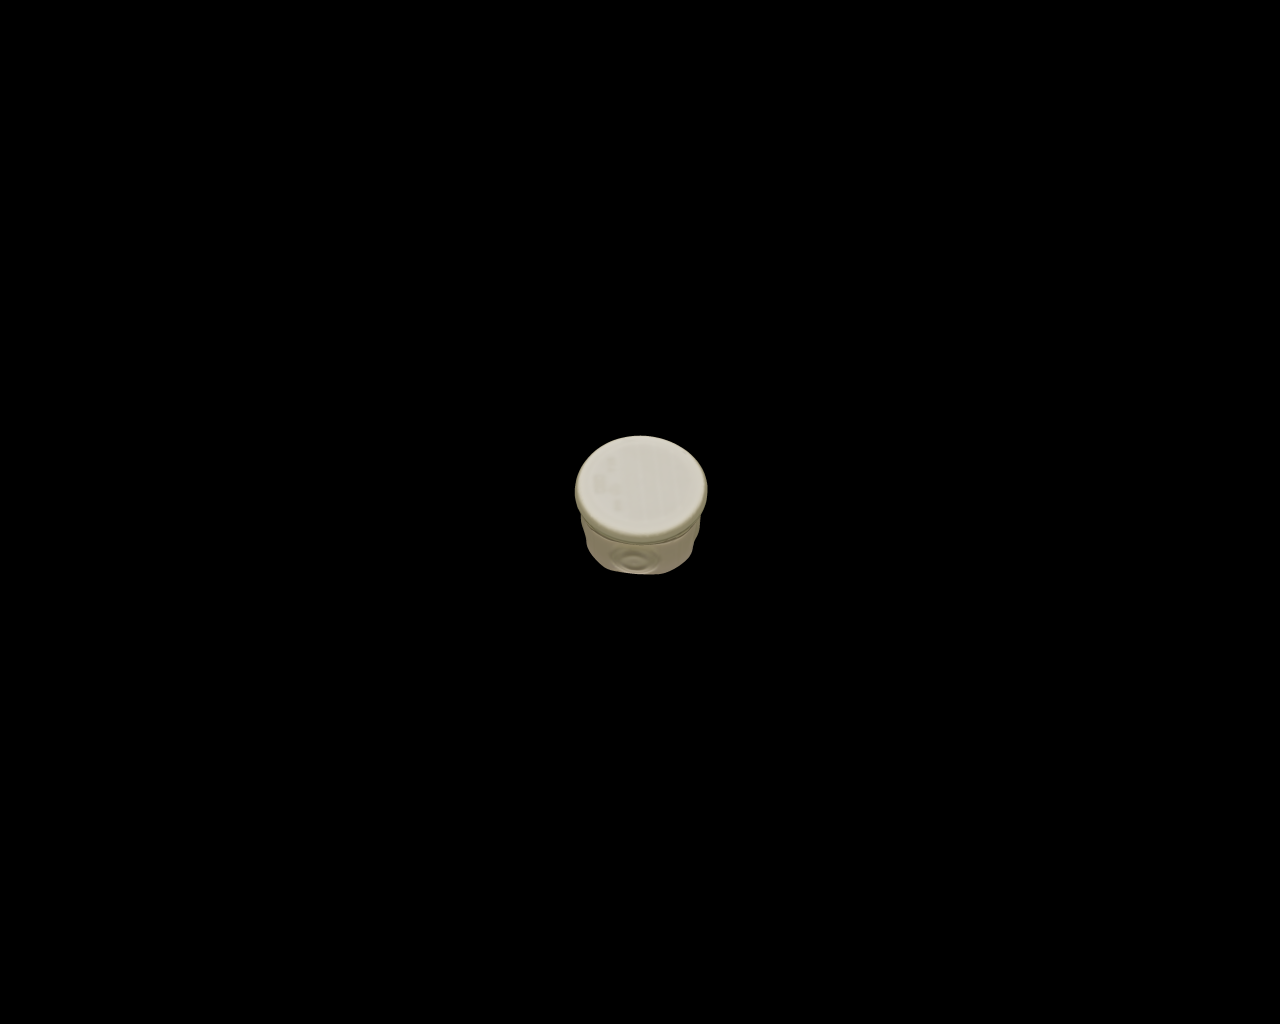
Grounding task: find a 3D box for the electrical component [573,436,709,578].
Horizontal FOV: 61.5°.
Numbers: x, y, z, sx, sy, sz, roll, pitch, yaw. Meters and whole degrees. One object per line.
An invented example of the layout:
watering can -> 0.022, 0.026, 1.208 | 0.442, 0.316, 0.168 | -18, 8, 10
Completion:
electrical component -> 0.001, -0.003, 0.650 | 0.080, 0.080, 0.050 | 0, -37, 0
